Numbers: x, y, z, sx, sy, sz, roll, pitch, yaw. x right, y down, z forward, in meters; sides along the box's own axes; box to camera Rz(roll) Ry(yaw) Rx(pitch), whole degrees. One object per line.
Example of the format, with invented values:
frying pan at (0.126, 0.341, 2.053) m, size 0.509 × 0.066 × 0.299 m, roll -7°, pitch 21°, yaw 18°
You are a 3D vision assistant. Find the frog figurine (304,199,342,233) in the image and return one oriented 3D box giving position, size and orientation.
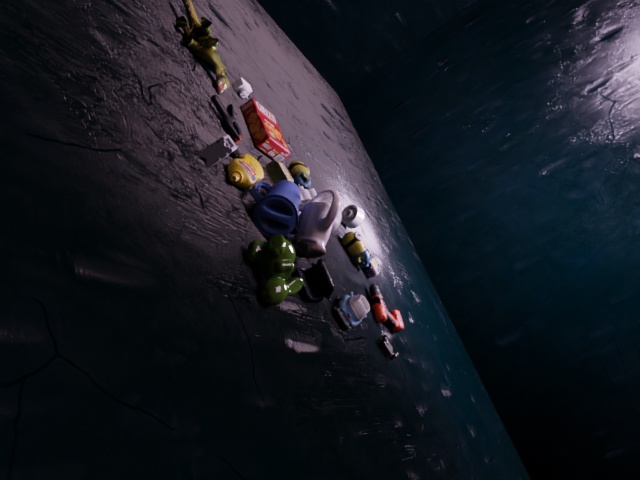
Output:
frog figurine at (0.006, -0.098, 1.938) m, size 0.124 × 0.138 × 0.157 m, roll 23°, pitch -15°, yaw 39°

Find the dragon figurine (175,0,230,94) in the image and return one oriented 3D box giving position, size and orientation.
dragon figurine at (-0.418, -0.711, 1.895) m, size 0.239 × 0.122 × 0.417 m, roll 64°, pitch 5°, yaw -66°

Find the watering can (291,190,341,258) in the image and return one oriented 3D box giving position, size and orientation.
watering can at (-0.036, -0.044, 1.668) m, size 0.103 × 0.344 × 0.228 m, roll 25°, pitch 70°, yaw -21°
